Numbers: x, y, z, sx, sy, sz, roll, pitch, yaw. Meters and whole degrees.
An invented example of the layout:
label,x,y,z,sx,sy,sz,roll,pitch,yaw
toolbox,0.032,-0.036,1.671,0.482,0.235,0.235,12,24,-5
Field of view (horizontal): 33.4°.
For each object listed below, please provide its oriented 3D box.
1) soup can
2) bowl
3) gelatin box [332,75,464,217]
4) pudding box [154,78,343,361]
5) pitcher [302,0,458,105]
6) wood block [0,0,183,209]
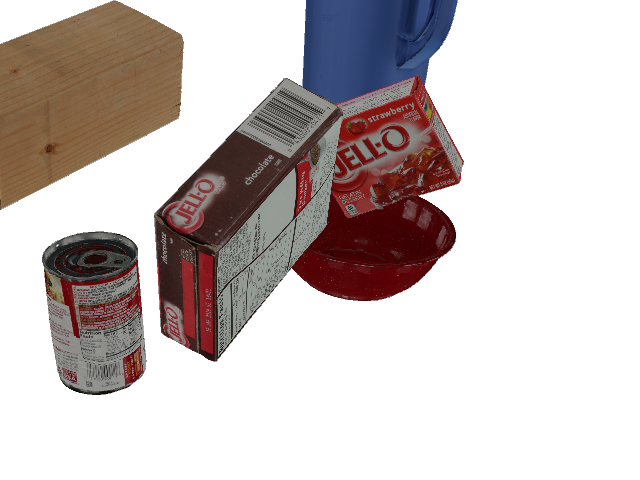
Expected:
label,x,y,z,sx,sy,sz,roll,pitch,yaw
soup can,-0.164,0.054,0.786,0.068,0.102,0.068,0,28,0
bowl,0.030,0.005,0.899,0.162,0.055,0.162,6,27,-3
gelatin box,0.040,-0.061,0.711,0.089,0.073,0.030,-17,32,26
pudding box,-0.034,-0.010,0.519,0.039,0.090,0.113,29,53,16
pitcher,0.052,-0.206,0.954,0.145,0.243,0.149,7,14,7
wood block,-0.220,-0.121,0.908,0.090,0.091,0.205,30,43,25
